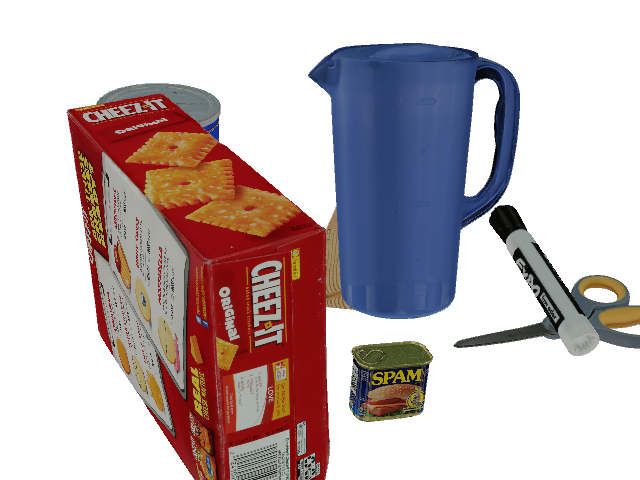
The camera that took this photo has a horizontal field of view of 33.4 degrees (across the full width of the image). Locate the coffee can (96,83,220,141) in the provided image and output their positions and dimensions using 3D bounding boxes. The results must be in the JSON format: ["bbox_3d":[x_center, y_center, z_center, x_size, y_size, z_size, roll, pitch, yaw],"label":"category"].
[{"bbox_3d":[-0.138,-0.052,0.917,0.103,0.140,0.103,2,28,-1],"label":"coffee can"}]

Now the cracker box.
[{"bbox_3d":[-0.072,0.027,0.610,0.072,0.164,0.214,-15,32,-24],"label":"cracker box"}]

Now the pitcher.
[{"bbox_3d":[0.084,-0.057,0.975,0.149,0.243,0.144,14,22,39],"label":"pitcher"}]

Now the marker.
[{"bbox_3d":[0.130,0.019,0.633,0.020,0.020,0.121,0,40,-20],"label":"marker"}]

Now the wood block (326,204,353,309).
[{"bbox_3d":[0.066,-0.009,1.152,0.091,0.090,0.206,5,25,9],"label":"wood block"}]

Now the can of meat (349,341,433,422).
[{"bbox_3d":[0.089,0.183,1.380,0.102,0.084,0.057,-3,24,-17],"label":"can of meat"}]

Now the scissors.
[{"bbox_3d":[0.191,0.059,0.872,0.201,0.016,0.096,2,33,-14],"label":"scissors"}]
